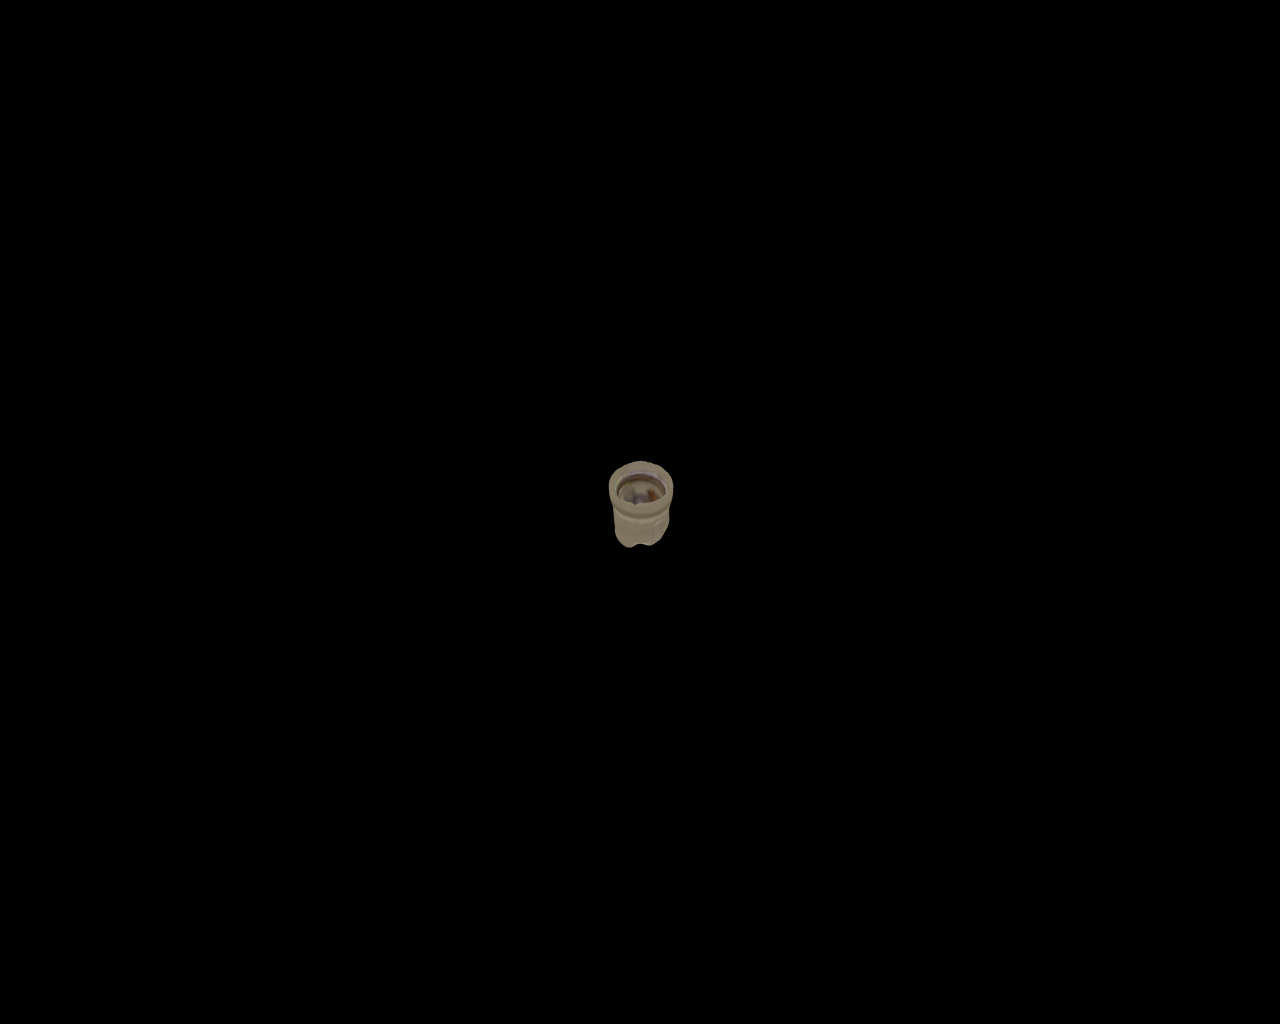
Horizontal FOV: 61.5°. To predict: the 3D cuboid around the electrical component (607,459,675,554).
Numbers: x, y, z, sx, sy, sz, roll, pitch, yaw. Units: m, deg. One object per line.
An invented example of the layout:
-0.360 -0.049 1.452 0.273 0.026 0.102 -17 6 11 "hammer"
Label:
0.001 -0.003 0.650 0.040 0.040 0.046 0 -43 0 "electrical component"
